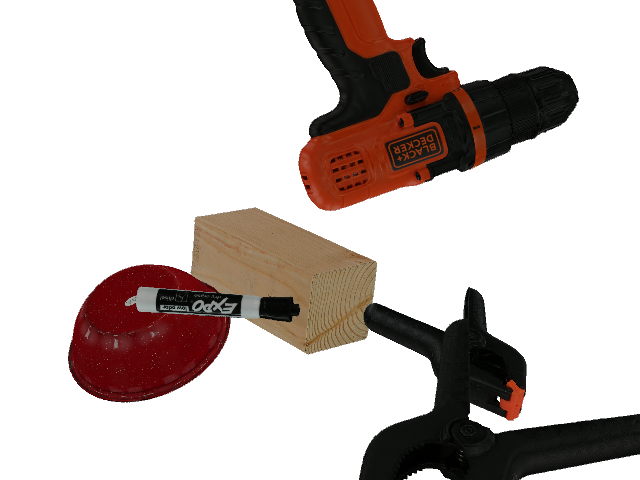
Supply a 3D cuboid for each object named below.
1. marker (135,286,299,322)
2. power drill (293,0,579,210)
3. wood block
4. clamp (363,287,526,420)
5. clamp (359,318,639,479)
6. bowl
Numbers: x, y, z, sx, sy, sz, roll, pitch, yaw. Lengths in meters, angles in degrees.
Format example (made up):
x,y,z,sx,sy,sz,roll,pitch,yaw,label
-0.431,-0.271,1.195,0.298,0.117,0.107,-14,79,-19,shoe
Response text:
x,y,z,sx,sy,sz,roll,pitch,yaw,label
-0.075,0.047,0.787,0.121,0.020,0.020,3,0,8,marker
0.055,-0.129,0.652,0.184,0.187,0.057,-21,8,-11,power drill
-0.045,0.039,1.165,0.090,0.090,0.206,-10,24,-41,wood block
0.130,0.091,0.925,0.120,0.039,0.172,-18,38,-28,clamp
0.087,0.125,0.672,0.209,0.036,0.165,-25,39,-31,clamp
-0.169,0.073,1.004,0.162,0.055,0.162,-9,41,8,bowl
